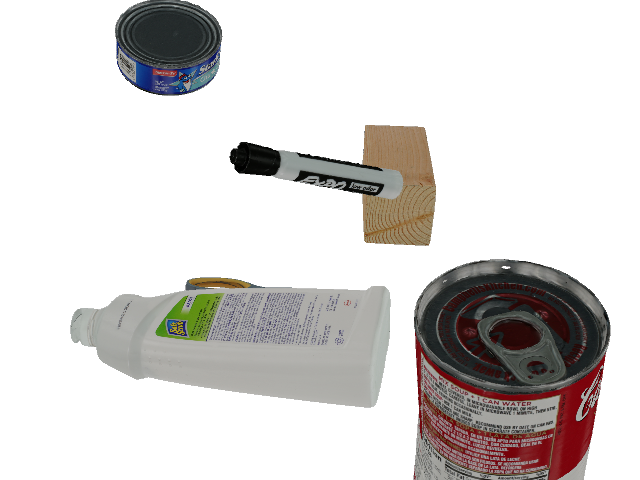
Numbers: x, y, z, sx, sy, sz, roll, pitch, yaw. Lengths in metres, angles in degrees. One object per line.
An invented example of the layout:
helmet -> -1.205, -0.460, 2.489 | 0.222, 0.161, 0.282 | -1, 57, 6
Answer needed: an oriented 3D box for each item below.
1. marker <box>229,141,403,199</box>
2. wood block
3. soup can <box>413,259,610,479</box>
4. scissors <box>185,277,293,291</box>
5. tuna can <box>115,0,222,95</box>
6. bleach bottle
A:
marker -> -0.001, -0.042, 0.651 | 0.120, 0.020, 0.020 | 8, -5, -35
wood block -> 0.106, -0.081, 1.488 | 0.091, 0.090, 0.206 | 3, 28, -1
soup can -> 0.068, 0.068, 0.402 | 0.068, 0.102, 0.068 | -2, 37, 1
scissors -> -0.048, 0.064, 1.122 | 0.202, 0.016, 0.096 | 5, 20, 8
tuna can -> -0.124, -0.157, 0.870 | 0.086, 0.086, 0.034 | 0, -40, -9
bleach bottle -> -0.074, 0.075, 0.856 | 0.251, 0.068, 0.102 | 5, 35, 10
